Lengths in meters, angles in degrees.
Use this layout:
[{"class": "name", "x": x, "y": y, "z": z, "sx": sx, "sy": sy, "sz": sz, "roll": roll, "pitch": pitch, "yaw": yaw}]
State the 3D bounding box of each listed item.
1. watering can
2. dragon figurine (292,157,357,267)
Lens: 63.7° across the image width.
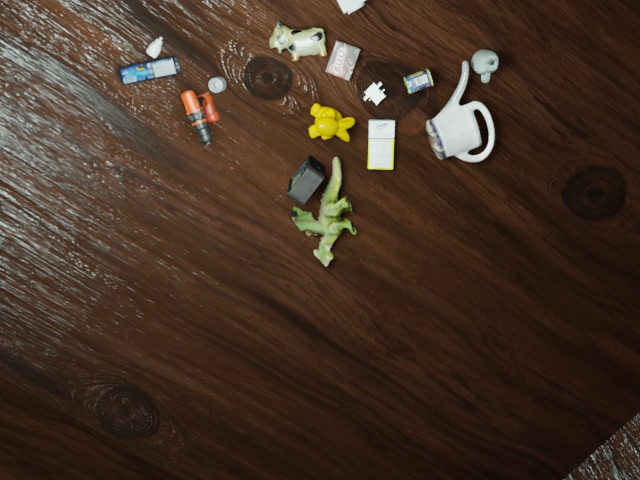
[{"class": "watering can", "x": 0.470, "y": -0.419, "z": 1.780, "sx": 0.223, "sy": 0.343, "sz": 0.106, "roll": -21, "pitch": 17, "yaw": 11}, {"class": "dragon figurine", "x": 0.006, "y": -0.097, "z": 1.923, "sx": 0.242, "sy": 0.405, "sz": 0.124, "roll": -9, "pitch": 16, "yaw": 15}]
